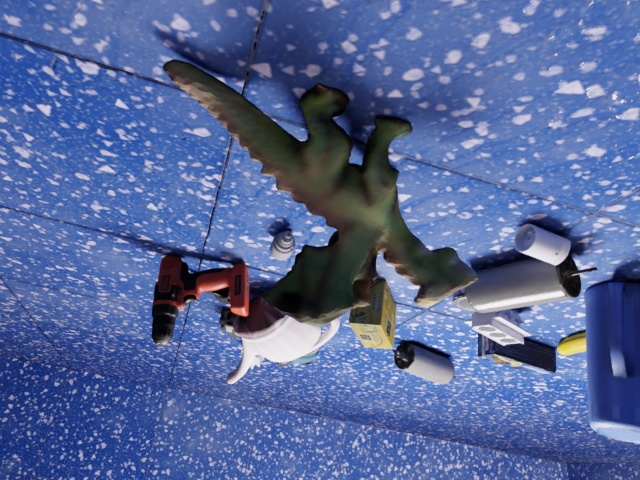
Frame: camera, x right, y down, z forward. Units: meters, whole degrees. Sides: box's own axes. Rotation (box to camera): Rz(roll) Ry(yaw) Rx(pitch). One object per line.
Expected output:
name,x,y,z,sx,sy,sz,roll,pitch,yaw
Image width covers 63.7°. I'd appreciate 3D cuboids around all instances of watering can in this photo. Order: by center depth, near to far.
watering can,-0.124,0.234,1.207,0.346,0.106,0.220,-28,133,11

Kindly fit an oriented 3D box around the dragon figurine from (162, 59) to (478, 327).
dragon figurine,0.002,-0.029,0.576,0.409,0.247,0.120,16,157,-19
